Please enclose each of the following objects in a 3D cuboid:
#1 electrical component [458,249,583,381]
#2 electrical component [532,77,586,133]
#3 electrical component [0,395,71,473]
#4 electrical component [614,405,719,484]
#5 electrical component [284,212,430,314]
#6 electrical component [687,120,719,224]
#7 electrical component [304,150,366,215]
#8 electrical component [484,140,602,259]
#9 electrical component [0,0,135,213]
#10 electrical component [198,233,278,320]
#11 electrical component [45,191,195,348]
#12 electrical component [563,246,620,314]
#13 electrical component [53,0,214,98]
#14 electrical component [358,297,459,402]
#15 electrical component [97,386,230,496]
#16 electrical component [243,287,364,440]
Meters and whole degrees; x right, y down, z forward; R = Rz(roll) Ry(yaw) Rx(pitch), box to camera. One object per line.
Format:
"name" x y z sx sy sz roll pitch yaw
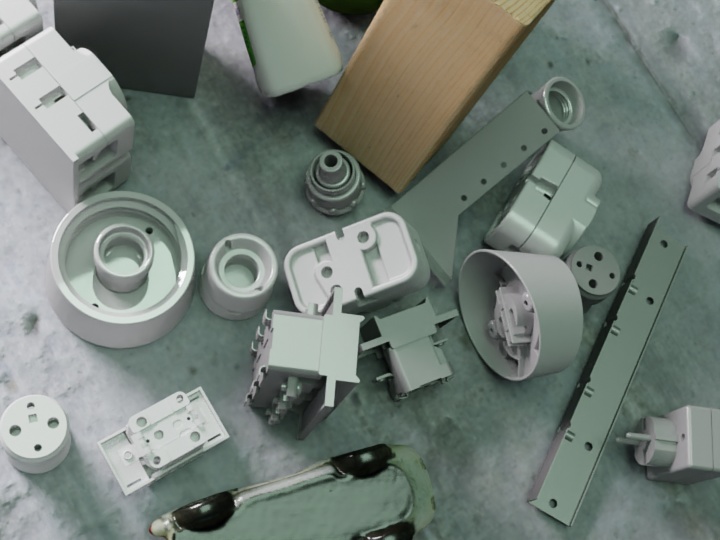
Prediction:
"electrical component" 0.120 0.033 0.806 0.064 0.099 0.099 -2 72 -22
"electrical component" 0.147 -0.127 0.883 0.044 0.065 0.044 8 75 -30
"electrical component" -0.215 0.109 0.713 0.045 0.055 0.045 5 70 -13
"electrical component" 0.233 0.131 0.817 0.077 0.065 0.047 9 70 -11
"electrical component" 0.000 0.000 0.792 0.095 0.059 0.053 -21 76 11
"electrical component" 0.321 -0.087 0.920 0.050 0.055 0.089 25 67 -5
"electrical component" -0.020 -0.072 0.820 0.048 0.062 0.048 -1 75 2
"electrical component" 0.150 -0.048 0.864 0.059 0.053 0.095 34 67 -2
"electrical component" -0.239 -0.140 0.765 0.060 0.105 0.186 -40 85 -23
"electrical component" -0.088 0.004 0.787 0.055 0.047 0.055 5 70 -13
"electrical component" -0.168 -0.004 0.762 0.108 0.060 0.108 5 70 -13
"electrical component" 0.175 0.009 0.850 0.045 0.055 0.045 4 70 -12
"electrical component" -0.159 -0.199 0.762 0.105 0.186 0.060 6 70 -12
"electrical component" 0.037 0.061 0.804 0.081 0.042 0.063 -19 81 -19
"electrical component" -0.132 0.113 0.729 0.081 0.064 0.042 -28 81 -22
"electrical component" -0.042 0.066 0.738 0.063 0.121 0.078 8 70 -10
